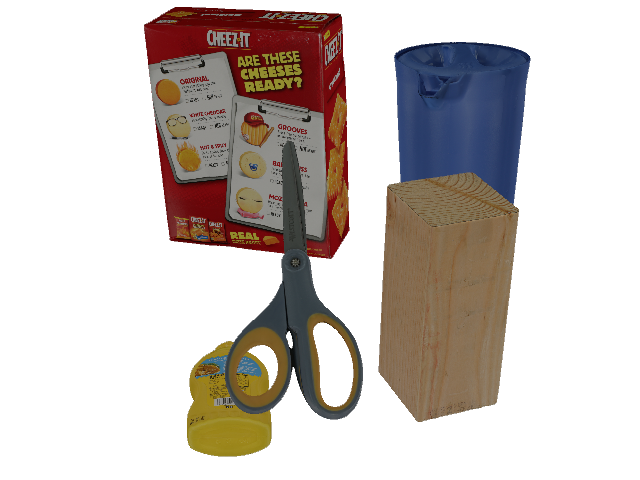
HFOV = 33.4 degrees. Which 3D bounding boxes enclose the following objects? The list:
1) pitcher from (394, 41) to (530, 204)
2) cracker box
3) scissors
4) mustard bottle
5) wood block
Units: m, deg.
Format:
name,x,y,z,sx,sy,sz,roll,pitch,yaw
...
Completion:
name,x,y,z,sx,sy,sz,roll,pitch,yaw
pitcher,0.147,-0.080,1.103,0.149,0.243,0.145,-8,24,-15
cracker box,-0.061,-0.098,0.965,0.164,0.214,0.072,6,29,17
scissors,-0.032,0.029,0.703,0.096,0.202,0.016,-19,-26,-4
mustard bottle,-0.110,0.179,1.282,0.096,0.058,0.191,-3,28,-4
wood block,0.115,0.052,0.991,0.090,0.206,0.091,-10,30,-19
